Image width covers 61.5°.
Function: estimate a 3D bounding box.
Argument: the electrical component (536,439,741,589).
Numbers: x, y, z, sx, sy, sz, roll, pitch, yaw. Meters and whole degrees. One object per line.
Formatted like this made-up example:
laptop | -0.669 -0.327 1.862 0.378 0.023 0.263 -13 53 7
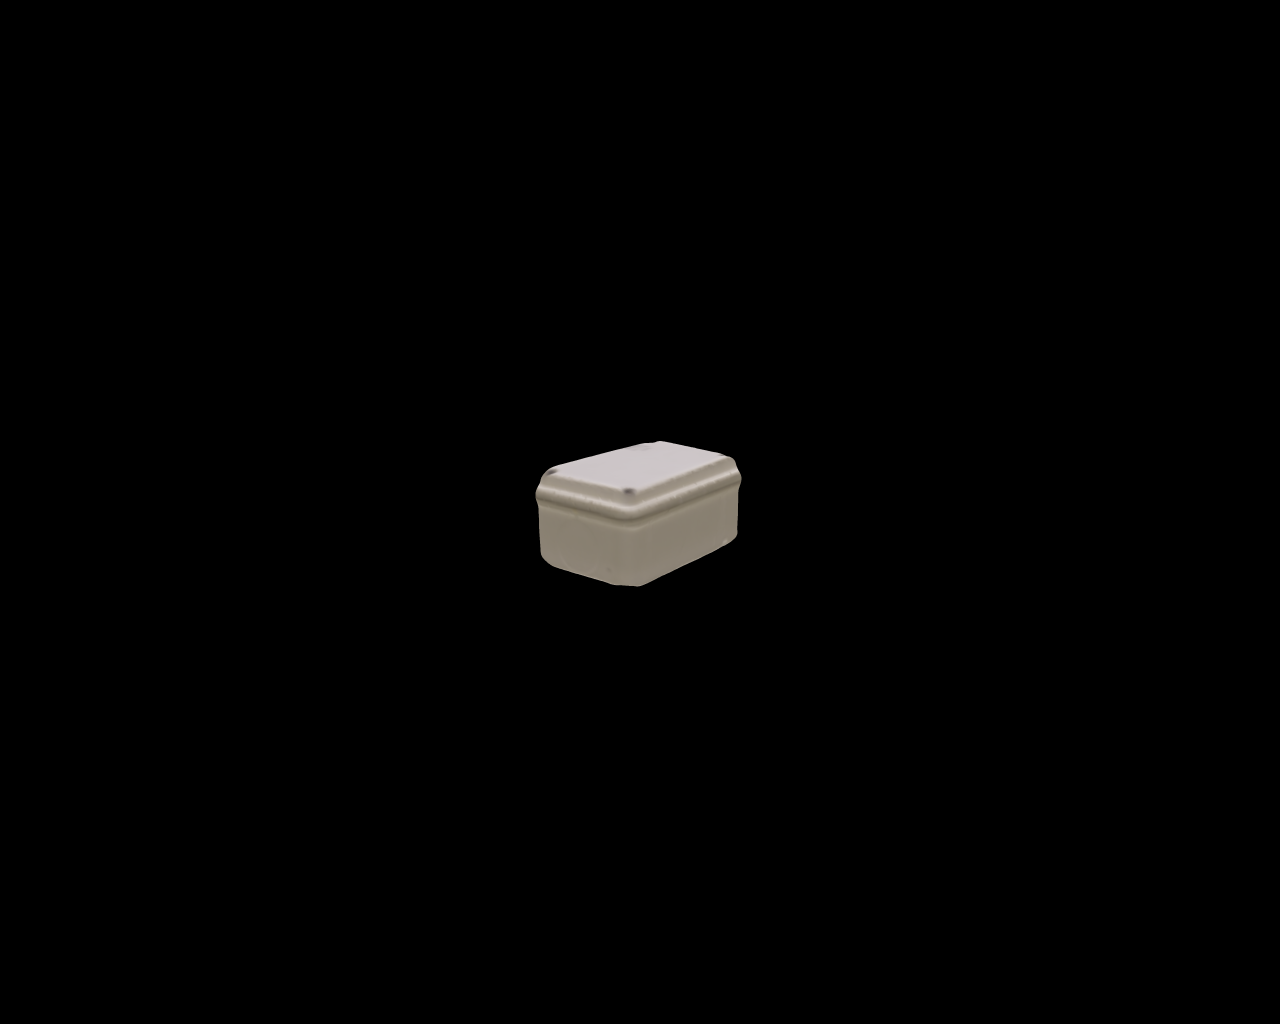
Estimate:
electrical component | 0.001 -0.003 0.650 0.078 0.057 0.113 14 22 38
